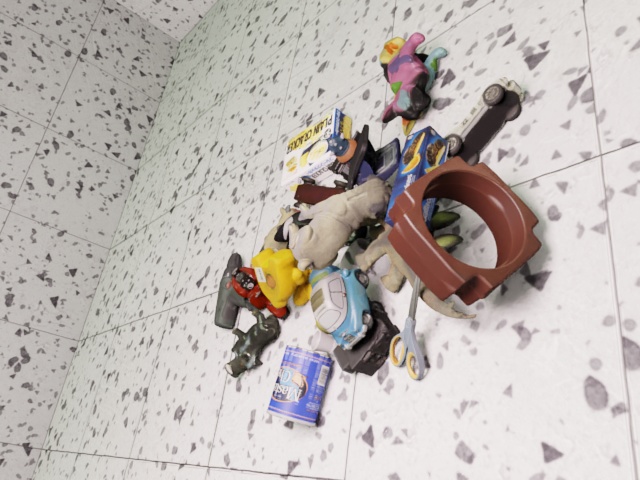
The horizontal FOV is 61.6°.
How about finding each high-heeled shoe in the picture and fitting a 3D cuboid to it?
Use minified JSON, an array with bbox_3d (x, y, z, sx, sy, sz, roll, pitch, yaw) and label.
[{"bbox_3d":[-0.003,-0.004,1.253,0.249,0.086,0.145,-25,46,24],"label":"high-heeled shoe"}]

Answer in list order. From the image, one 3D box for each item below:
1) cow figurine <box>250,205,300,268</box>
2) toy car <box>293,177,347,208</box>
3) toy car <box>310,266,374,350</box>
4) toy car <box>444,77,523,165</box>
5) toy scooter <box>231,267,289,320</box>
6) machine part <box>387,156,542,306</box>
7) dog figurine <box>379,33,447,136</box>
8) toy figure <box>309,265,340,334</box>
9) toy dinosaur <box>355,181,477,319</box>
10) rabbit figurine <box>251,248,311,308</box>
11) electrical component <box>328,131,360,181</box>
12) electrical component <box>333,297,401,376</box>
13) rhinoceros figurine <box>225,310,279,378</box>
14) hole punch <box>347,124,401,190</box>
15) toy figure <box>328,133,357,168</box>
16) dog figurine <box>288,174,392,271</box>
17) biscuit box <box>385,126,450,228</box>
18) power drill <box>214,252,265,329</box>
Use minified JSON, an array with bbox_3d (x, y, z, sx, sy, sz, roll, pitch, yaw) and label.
[{"bbox_3d":[-0.100,-0.008,1.397,0.127,0.085,0.195,-45,17,52],"label":"cow figurine"},{"bbox_3d":[0.002,-0.112,1.375,0.202,0.053,0.089,12,88,52],"label":"toy car"},{"bbox_3d":[0.032,0.121,1.014,0.109,0.103,0.162,-48,34,39],"label":"toy car"},{"bbox_3d":[0.300,-0.213,1.014,0.201,0.073,0.056,-52,35,17],"label":"toy car"},{"bbox_3d":[-0.158,0.120,1.306,0.184,0.135,0.075,37,85,26],"label":"toy scooter"},{"bbox_3d":[0.222,-0.016,0.842,0.201,0.201,0.087,49,151,14],"label":"machine part"},{"bbox_3d":[0.191,-0.353,1.239,0.192,0.108,0.219,12,80,55],"label":"dog figurine"},{"bbox_3d":[0.021,0.118,1.165,0.089,0.082,0.180,-61,35,41],"label":"toy figure"},{"bbox_3d":[0.166,0.000,1.022,0.198,0.105,0.472,-44,37,27],"label":"toy dinosaur"},{"bbox_3d":[-0.048,0.075,1.242,0.122,0.173,0.162,-17,99,49],"label":"rabbit figurine"},{"bbox_3d":[0.081,-0.203,1.314,0.119,0.074,0.048,-56,33,6],"label":"electrical component"},{"bbox_3d":[0.084,0.194,1.044,0.134,0.058,0.115,-53,32,14],"label":"electrical component"},{"bbox_3d":[-0.168,0.263,1.339,0.190,0.073,0.112,-49,46,18],"label":"rhinoceros figurine"},{"bbox_3d":[0.113,-0.165,1.139,0.142,0.092,0.115,-85,14,-48],"label":"hole punch"},{"bbox_3d":[0.073,-0.197,1.244,0.058,0.154,0.064,3,71,53],"label":"toy figure"},{"bbox_3d":[0.045,-0.028,1.014,0.191,0.121,0.172,-23,45,39],"label":"dog figurine"},{"bbox_3d":[0.176,-0.106,0.966,0.063,0.059,0.202,-19,46,49],"label":"biscuit box"},{"bbox_3d":[-0.220,0.129,1.490,0.207,0.086,0.232,-9,61,47],"label":"power drill"}]
